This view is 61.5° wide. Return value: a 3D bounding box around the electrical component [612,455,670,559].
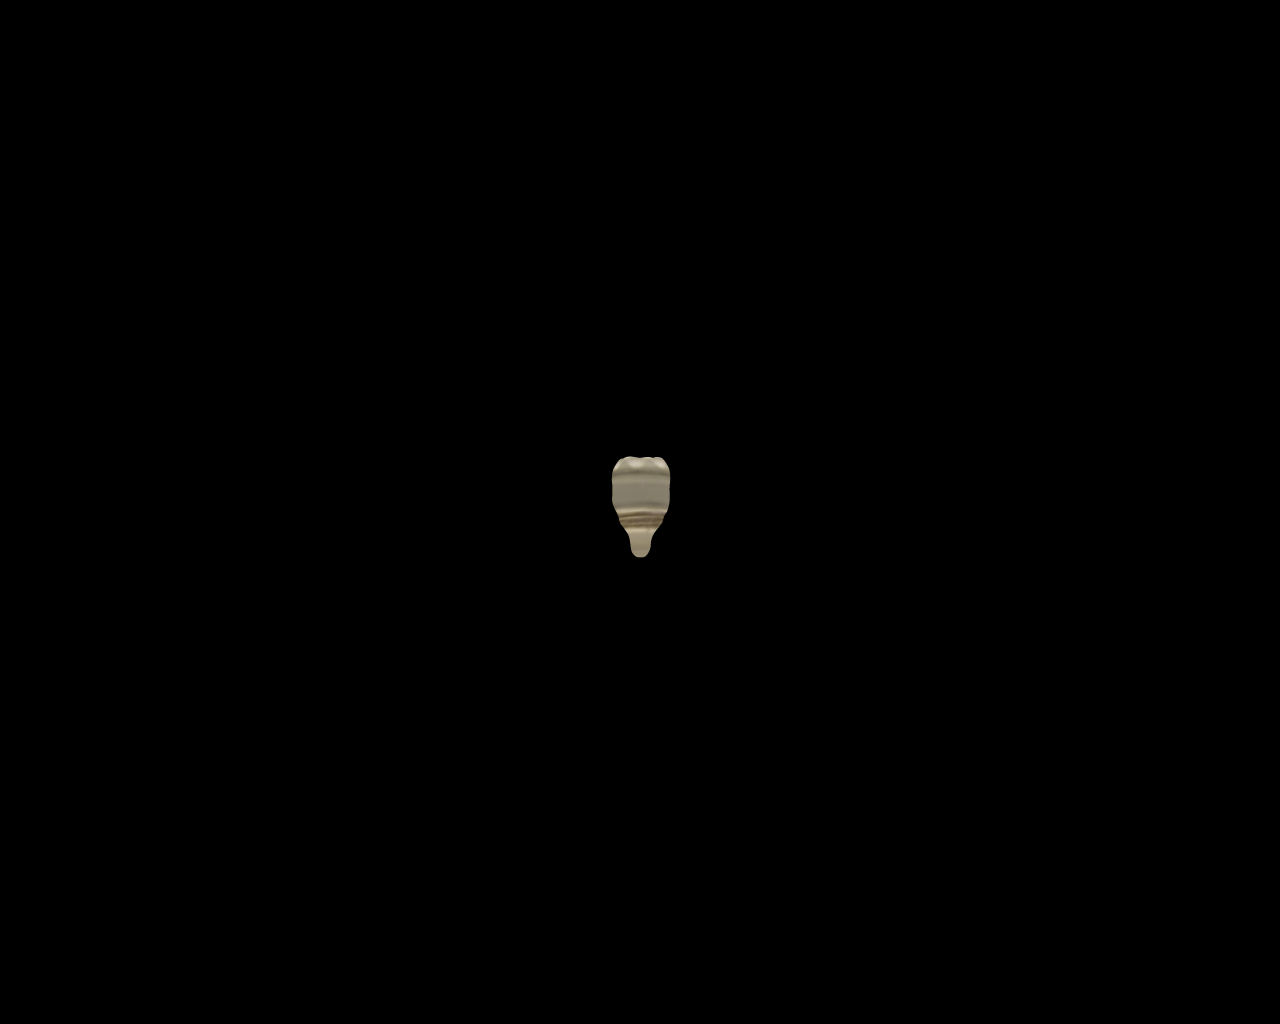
[{"bbox_3d":[0.001,-0.003,0.650,0.035,0.061,0.035,0,-5,0],"label":"electrical component"}]
